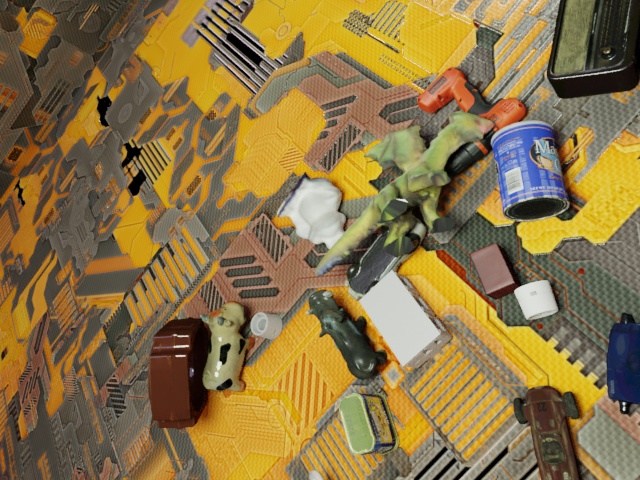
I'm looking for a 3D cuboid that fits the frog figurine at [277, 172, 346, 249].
[{"bbox_3d":[0.003,-0.056,1.119,0.160,0.122,0.137,38,88,4],"label":"frog figurine"}]

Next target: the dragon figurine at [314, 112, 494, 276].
[{"bbox_3d":[0.140,-0.107,0.975,0.406,0.120,0.249,-28,40,25],"label":"dragon figurine"}]

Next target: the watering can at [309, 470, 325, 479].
[{"bbox_3d":[0.052,0.565,0.810,0.352,0.103,0.223,37,97,40],"label":"watering can"}]
